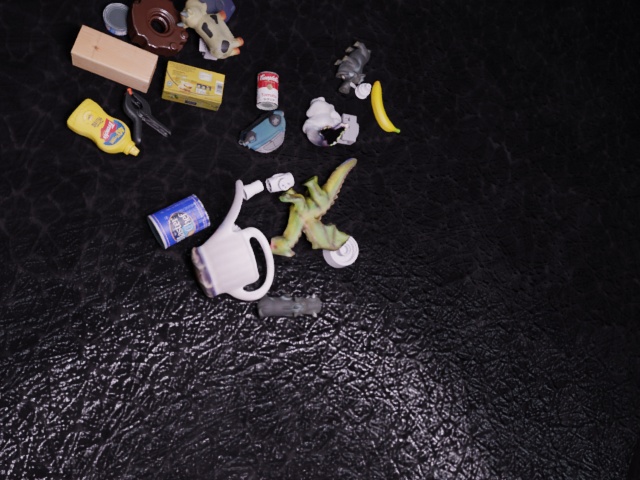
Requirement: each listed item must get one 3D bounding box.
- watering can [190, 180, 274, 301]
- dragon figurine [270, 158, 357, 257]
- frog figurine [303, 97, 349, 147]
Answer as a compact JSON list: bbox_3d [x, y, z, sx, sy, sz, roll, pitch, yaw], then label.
[{"bbox_3d":[-0.259,0.021,1.455,0.225,0.104,0.344,-20,103,-16],"label":"watering can"},{"bbox_3d":[0.005,-0.081,1.601,0.414,0.121,0.242,-29,94,-22],"label":"dragon figurine"},{"bbox_3d":[0.002,-0.385,1.679,0.138,0.120,0.162,-27,57,-15],"label":"frog figurine"}]
